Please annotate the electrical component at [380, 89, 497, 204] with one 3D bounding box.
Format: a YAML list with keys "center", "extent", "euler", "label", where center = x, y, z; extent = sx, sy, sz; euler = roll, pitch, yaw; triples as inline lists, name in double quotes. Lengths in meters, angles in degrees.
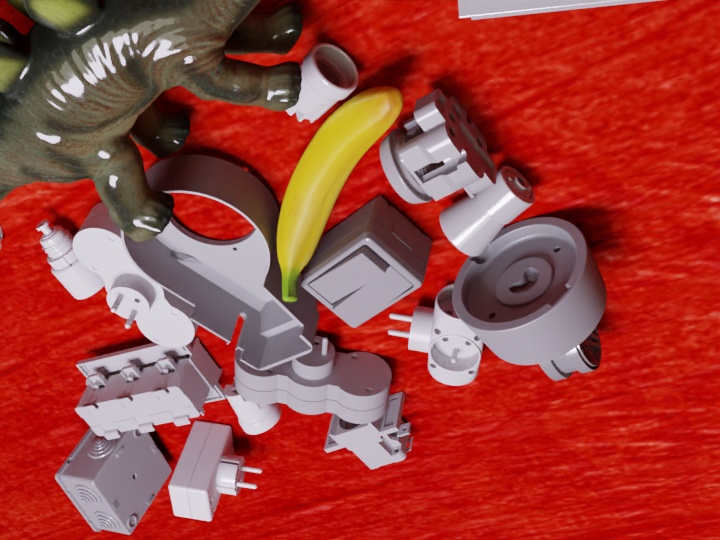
- center: [0.052, -0.081, 0.758]
  extent: [0.057, 0.058, 0.078]
  euler: [-25, 121, 29]
  label: "electrical component"

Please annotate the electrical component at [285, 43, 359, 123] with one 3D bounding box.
- center: [-0.030, -0.129, 0.750]
  extent: [0.040, 0.040, 0.046]
  euler: [36, 135, -17]
  label: "electrical component"

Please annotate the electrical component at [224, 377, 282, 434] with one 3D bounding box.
- center: [-0.100, 0.122, 0.992]
  extent: [0.040, 0.040, 0.046]
  euler: [-13, 121, 25]
  label: "electrical component"

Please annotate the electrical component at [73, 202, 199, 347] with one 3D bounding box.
- center: [-0.187, 0.016, 0.896]
  extent: [0.052, 0.073, 0.138]
  euler: [-17, 124, 27]
  label: "electrical component"

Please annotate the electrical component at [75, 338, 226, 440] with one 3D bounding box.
- center: [-0.197, 0.111, 0.990]
  extent: [0.121, 0.063, 0.078]
  euler: [-14, 126, 25]
  label: "electrical component"

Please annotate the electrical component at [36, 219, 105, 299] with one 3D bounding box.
- center: [-0.245, -0.010, 0.911]
  extent: [0.040, 0.040, 0.078]
  euler: [-17, 124, 27]
  label: "electrical component"

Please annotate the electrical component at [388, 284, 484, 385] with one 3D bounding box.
- center: [0.062, 0.051, 0.881]
  extent: [0.079, 0.044, 0.077]
  euler: [9, 132, 6]
  label: "electrical component"

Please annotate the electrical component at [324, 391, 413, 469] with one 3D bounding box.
- center: [0.011, 0.147, 0.982]
  extent: [0.081, 0.042, 0.063]
  euler: [-22, 124, 30]
  label: "electrical component"

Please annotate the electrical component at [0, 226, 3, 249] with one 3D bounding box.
- center: [-0.342, -0.035, 0.914]
  extent: [0.064, 0.042, 0.081]
  euler: [8, 133, 6]
  label: "electrical component"

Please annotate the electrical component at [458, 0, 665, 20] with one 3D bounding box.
- center: [0.120, -0.187, 0.637]
  extent: [0.121, 0.079, 0.063]
  euler: [-2, 101, 17]
  label: "electrical component"

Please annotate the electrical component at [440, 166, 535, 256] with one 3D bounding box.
- center: [0.096, -0.046, 0.790]
  extent: [0.044, 0.044, 0.065]
  euler: [37, 125, -18]
  label: "electrical component"

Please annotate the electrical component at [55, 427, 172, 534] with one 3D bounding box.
- center: [-0.239, 0.200, 1.058]
  extent: [0.048, 0.099, 0.099]
  euler: [2, 133, 30]
  label: "electrical component"

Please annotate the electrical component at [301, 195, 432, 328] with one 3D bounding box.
- center: [0.000, 0.000, 0.841]
  extent: [0.062, 0.061, 0.096]
  euler: [40, 128, -21]
  label: "electrical component"

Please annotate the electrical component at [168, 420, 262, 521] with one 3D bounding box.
- center: [-0.133, 0.195, 1.035]
  extent: [0.076, 0.083, 0.047]
  euler: [7, 132, 9]
  label: "electrical component"

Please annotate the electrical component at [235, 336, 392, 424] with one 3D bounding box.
- center: [-0.041, 0.082, 0.931]
  extent: [0.138, 0.052, 0.073]
  euler: [10, 133, 6]
  label: "electrical component"

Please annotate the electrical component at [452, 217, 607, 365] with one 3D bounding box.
- center: [0.130, 0.021, 0.798]
  extent: [0.108, 0.108, 0.060]
  euler: [-18, 130, 28]
  label: "electrical component"
